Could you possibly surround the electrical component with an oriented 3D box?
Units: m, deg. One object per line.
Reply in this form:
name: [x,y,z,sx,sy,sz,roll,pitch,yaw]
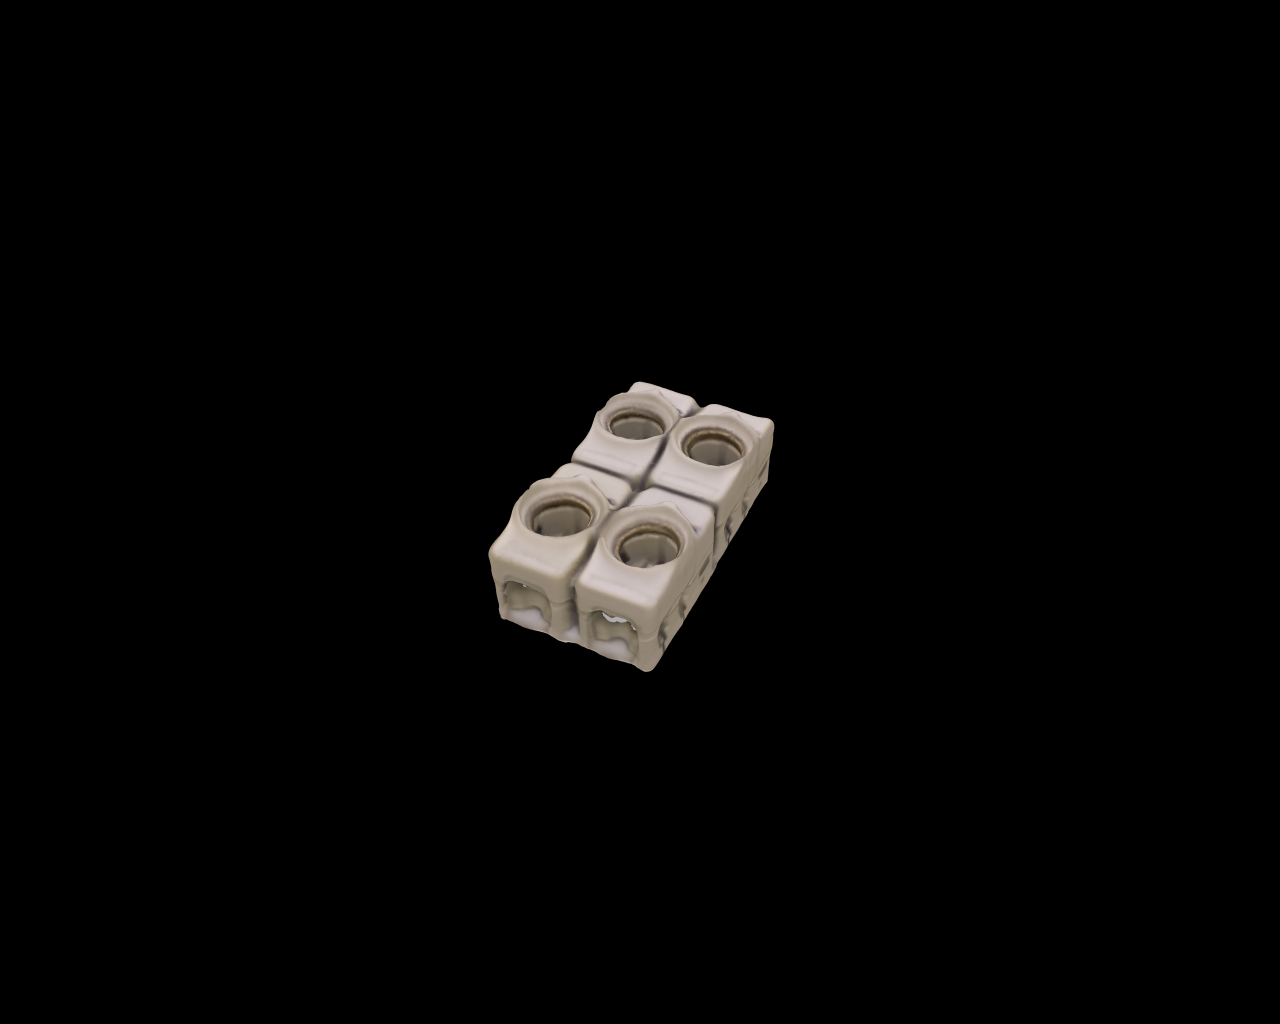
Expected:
electrical component: [0.001,-0.003,0.650,0.105,0.060,0.186,19,46,19]
